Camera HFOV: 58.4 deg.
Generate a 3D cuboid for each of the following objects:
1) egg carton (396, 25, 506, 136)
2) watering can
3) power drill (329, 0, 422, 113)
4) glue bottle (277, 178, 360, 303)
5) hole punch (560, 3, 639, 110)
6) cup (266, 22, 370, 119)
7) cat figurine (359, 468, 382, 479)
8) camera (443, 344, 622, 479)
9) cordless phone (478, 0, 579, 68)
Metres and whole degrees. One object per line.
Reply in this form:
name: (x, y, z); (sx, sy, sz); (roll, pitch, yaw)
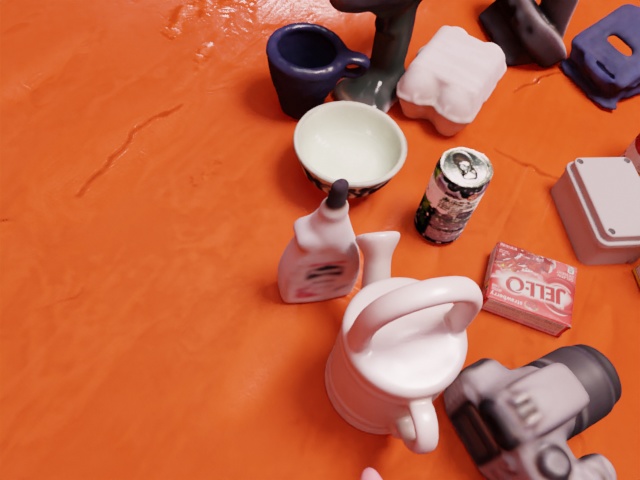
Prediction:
egg carton: (0.165, -0.203, 0.720); (0.107, 0.069, 0.150); (30, 59, 11)
watering can: (0.060, 0.074, 0.456); (0.101, 0.194, 0.172); (-26, 65, -22)
power drill: (0.076, -0.244, 0.650); (0.075, 0.208, 0.230); (35, 60, 14)
glue bottle: (0.005, 0.002, 0.506); (0.078, 0.173, 0.037); (-11, 60, -14)
hole punch: (0.400, -0.248, 0.769); (0.101, 0.091, 0.108); (-23, 64, -20)
cup: (-0.005, -0.189, 0.671); (0.118, 0.095, 0.091); (5, 57, -5)
cat figurine: (0.045, 0.233, 0.399); (0.067, 0.118, 0.128); (9, 57, -2)
camera: (0.200, 0.152, 0.482); (0.137, 0.101, 0.143); (-21, 63, -20)
cordless phone: (0.294, -0.337, 0.754); (0.094, 0.185, 0.147); (-11, 60, -14)
